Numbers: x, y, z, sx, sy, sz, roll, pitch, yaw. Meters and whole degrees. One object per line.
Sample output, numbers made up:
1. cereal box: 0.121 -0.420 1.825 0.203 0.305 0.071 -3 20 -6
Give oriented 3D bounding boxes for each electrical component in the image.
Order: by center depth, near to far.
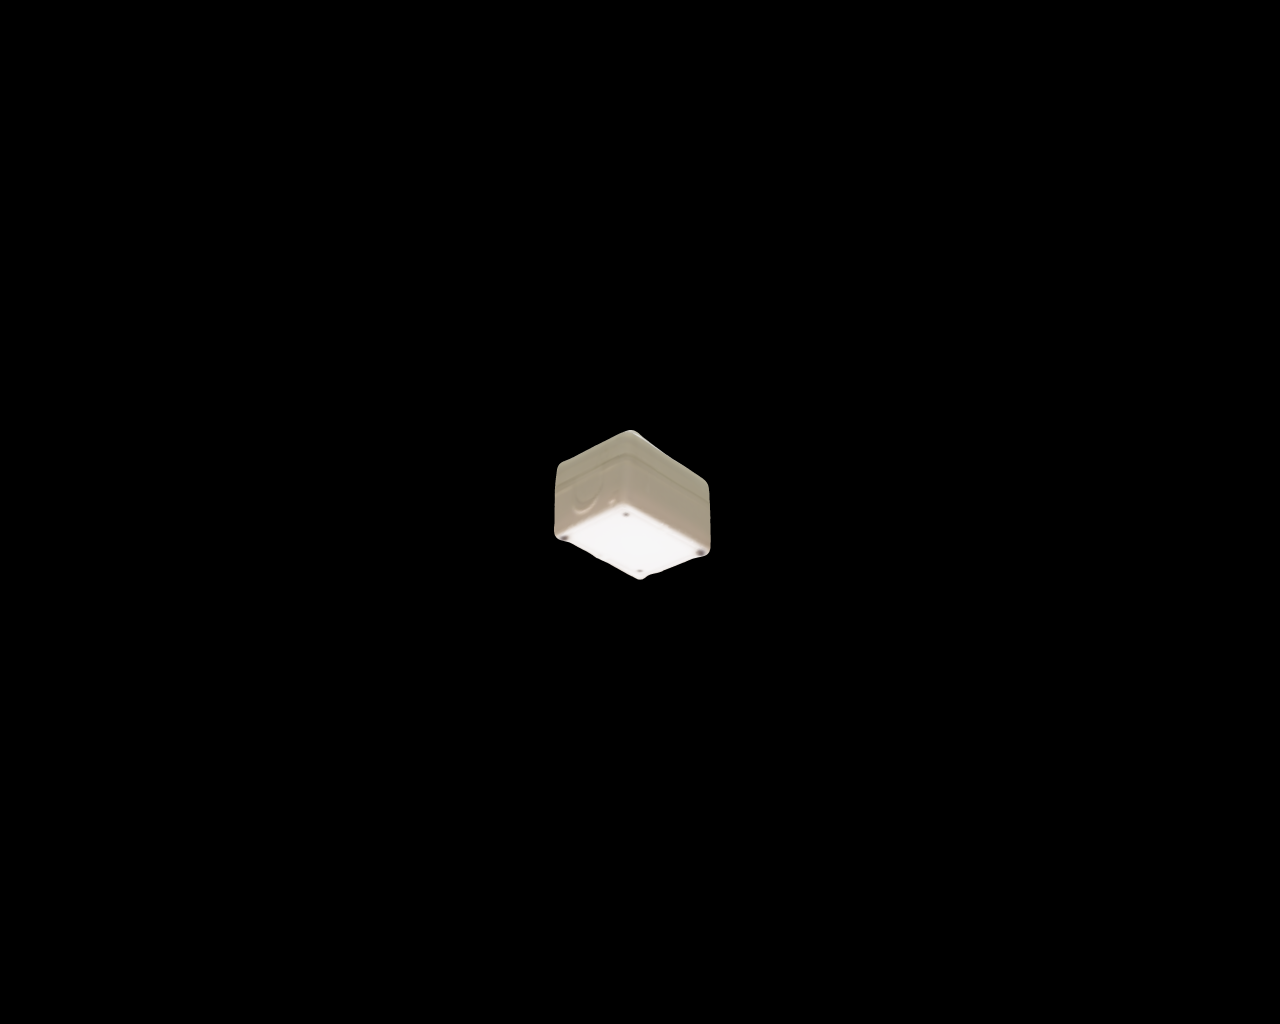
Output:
1. electrical component: 0.001 -0.003 0.650 0.061 0.061 0.096 -24 -38 34
